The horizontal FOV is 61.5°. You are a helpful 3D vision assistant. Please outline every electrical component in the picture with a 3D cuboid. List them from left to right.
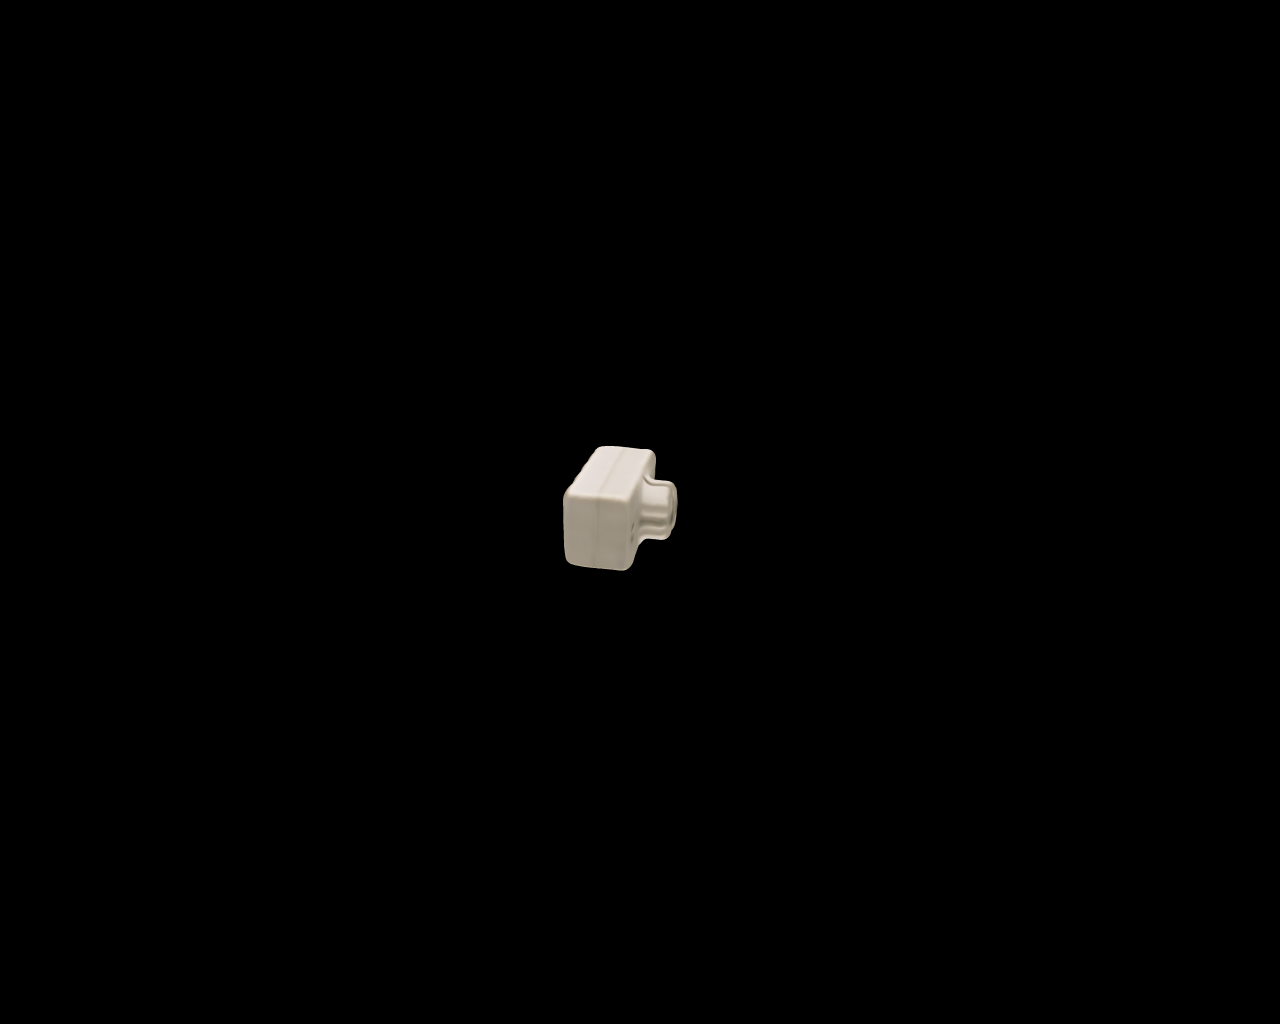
[{"bbox_3d":[0.001,-0.003,0.650,0.076,0.047,0.083,5,25,10],"label":"electrical component"}]
